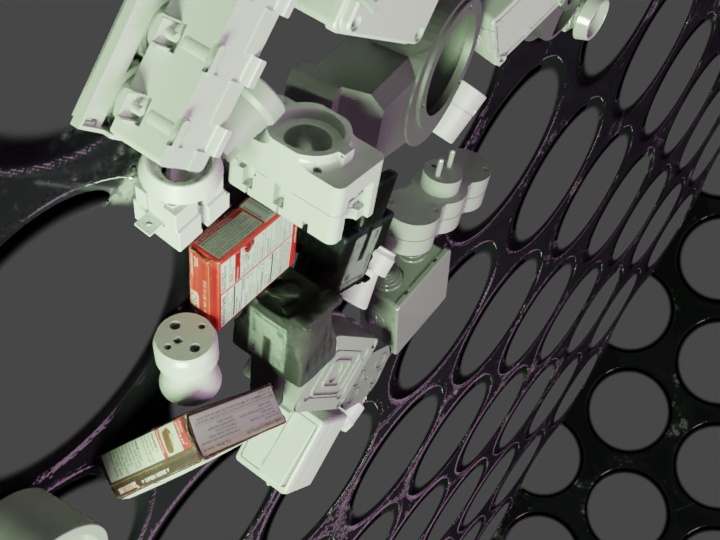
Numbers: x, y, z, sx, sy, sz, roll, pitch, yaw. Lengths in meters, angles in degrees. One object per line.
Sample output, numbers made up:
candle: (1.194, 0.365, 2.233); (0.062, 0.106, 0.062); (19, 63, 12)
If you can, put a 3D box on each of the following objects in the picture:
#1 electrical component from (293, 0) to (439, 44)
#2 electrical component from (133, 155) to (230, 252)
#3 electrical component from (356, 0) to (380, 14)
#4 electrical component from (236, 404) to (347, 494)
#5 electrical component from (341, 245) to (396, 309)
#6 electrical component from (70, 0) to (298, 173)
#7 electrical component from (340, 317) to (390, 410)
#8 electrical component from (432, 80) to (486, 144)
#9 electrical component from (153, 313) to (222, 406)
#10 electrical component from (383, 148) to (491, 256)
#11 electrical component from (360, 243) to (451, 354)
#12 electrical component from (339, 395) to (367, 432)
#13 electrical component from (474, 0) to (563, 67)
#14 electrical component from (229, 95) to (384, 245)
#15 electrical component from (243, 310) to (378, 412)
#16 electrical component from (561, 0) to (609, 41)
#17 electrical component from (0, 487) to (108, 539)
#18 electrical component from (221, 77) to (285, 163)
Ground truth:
electrical component: (0.014, -0.200, 0.657); (0.109, 0.056, 0.108); (-14, 133, -62)
electrical component: (-0.104, -0.049, 0.625); (0.066, 0.048, 0.055); (-46, 165, -28)
electrical component: (-0.019, -0.187, 0.542); (0.048, 0.099, 0.100); (-47, 161, 8)
electrical component: (-0.068, 0.159, 0.987); (0.096, 0.062, 0.061); (-62, 159, 11)
electrical component: (0.000, 0.000, 0.934); (0.055, 0.045, 0.045); (-59, 160, 4)
electrical component: (-0.085, -0.115, 0.543); (0.121, 0.063, 0.079); (-62, 159, 11)
electrical component: (-0.013, 0.089, 1.025); (0.080, 0.051, 0.080); (-47, 158, -26)
electrical component: (0.067, -0.136, 0.879); (0.047, 0.055, 0.055); (-57, 160, 8)
electrical component: (-0.120, 0.062, 0.750); (0.045, 0.045, 0.055); (-45, 156, -31)
electrical component: (0.072, -0.076, 0.978); (0.138, 0.052, 0.073); (-39, 153, -40)
electrical component: (0.043, 0.020, 1.056); (0.099, 0.048, 0.099); (-47, 157, -26)
electrical component: (-0.013, 0.129, 1.096); (0.062, 0.043, 0.043); (-54, 160, -14)
electrical component: (0.108, -0.215, 0.855); (0.096, 0.061, 0.061); (-45, 158, -10)
electrical component: (-0.035, -0.069, 0.688); (0.050, 0.089, 0.055); (-40, 154, -39)
electrical component: (-0.042, 0.075, 0.929); (0.078, 0.057, 0.113); (-60, 160, 6)
electrical component: (0.201, -0.248, 1.018); (0.066, 0.055, 0.048); (-35, 150, -46)
electrical component: (-0.220, 0.189, 0.681); (0.108, 0.060, 0.108); (-47, 157, -26)
electrical component: (-0.074, -0.092, 0.639); (0.046, 0.040, 0.040); (-49, 159, -8)
